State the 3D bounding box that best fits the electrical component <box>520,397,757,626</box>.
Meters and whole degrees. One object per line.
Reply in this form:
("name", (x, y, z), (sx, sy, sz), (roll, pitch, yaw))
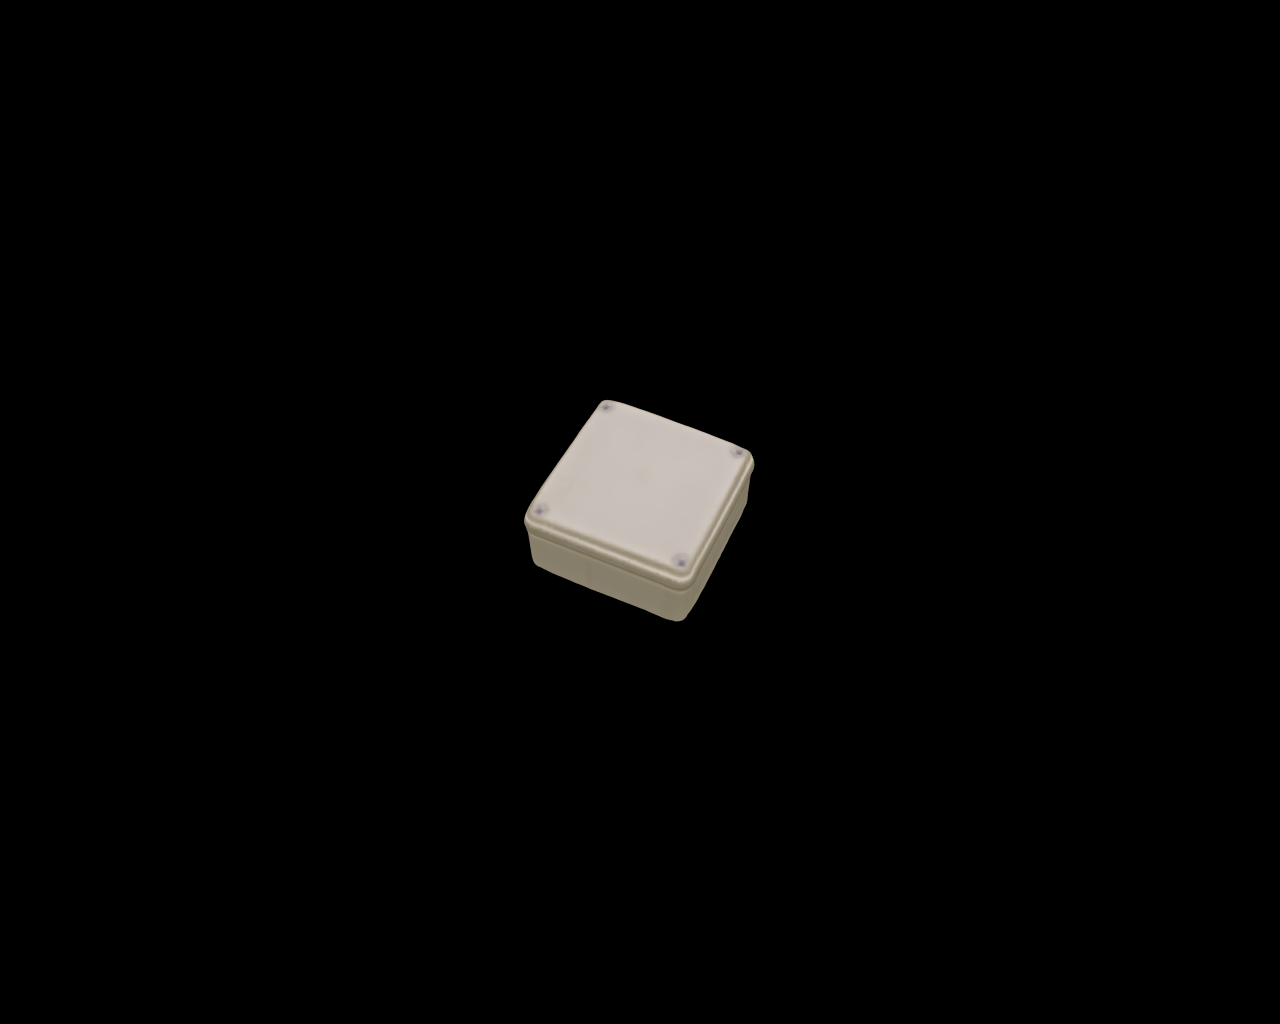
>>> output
("electrical component", (0.001, -0.003, 0.650), (0.109, 0.109, 0.056), (21, -34, 15))
